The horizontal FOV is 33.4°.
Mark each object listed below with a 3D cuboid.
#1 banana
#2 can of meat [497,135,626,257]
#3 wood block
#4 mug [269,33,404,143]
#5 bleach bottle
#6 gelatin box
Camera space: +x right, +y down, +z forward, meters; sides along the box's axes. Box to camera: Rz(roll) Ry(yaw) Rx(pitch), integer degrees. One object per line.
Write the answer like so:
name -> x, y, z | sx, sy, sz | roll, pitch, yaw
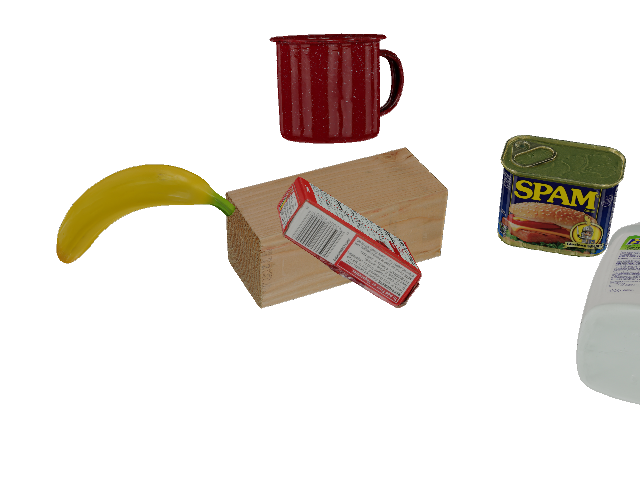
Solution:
banana -> -0.173, -0.028, 0.950 | 0.198, 0.069, 0.037 | -14, 17, 29
can of meat -> 0.205, -0.037, 0.925 | 0.102, 0.084, 0.057 | 10, 41, 14
wood block -> 0.015, -0.015, 1.091 | 0.205, 0.090, 0.091 | -16, 40, -21
mug -> 0.017, -0.125, 0.864 | 0.117, 0.081, 0.093 | -10, 15, -32
bleach bottle -> 0.244, 0.035, 0.747 | 0.103, 0.068, 0.250 | 9, 20, 19
gelatin box -> 0.017, 0.000, 0.672 | 0.089, 0.030, 0.073 | 33, 10, -12
